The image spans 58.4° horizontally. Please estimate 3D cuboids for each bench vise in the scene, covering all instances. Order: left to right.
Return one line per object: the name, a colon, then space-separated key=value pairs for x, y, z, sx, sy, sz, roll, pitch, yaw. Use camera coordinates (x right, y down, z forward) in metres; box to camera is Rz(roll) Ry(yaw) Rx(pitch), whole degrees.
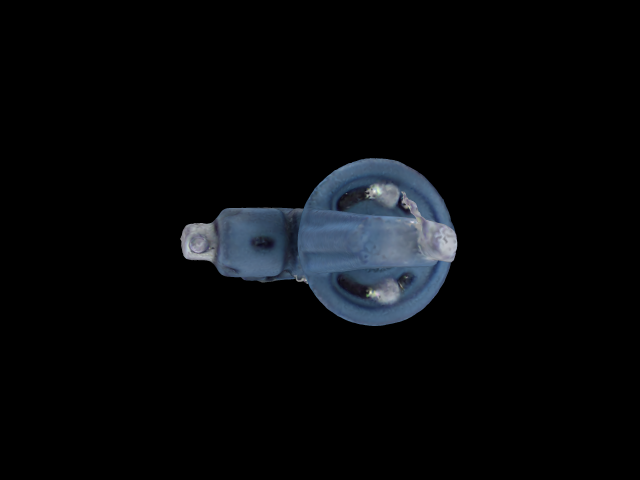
bench vise: x=0.007 y=0.013 z=0.400 sx=0.207 sy=0.219 sz=0.121 roll=-18 pitch=90 yaw=0
